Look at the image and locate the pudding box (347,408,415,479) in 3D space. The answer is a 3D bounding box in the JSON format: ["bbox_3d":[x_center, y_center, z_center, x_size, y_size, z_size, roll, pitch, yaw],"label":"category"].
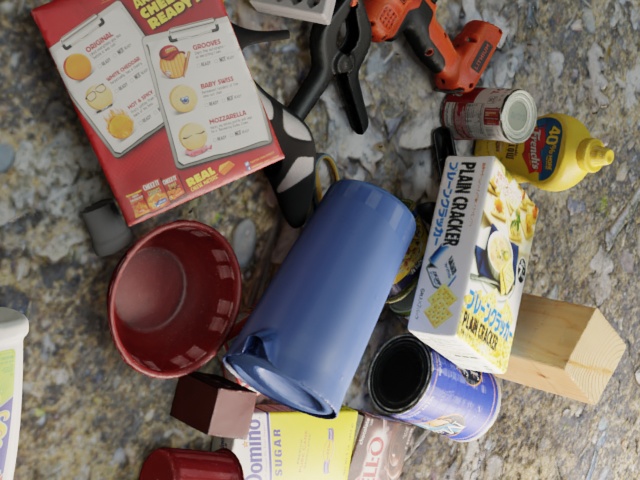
[{"bbox_3d":[0.060,0.269,1.309,0.089,0.039,0.113,20,84,-40],"label":"pudding box"}]

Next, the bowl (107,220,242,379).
[{"bbox_3d":[-0.157,0.055,1.077,0.161,0.055,0.162,-11,107,-40],"label":"bowl"}]

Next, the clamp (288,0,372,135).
[{"bbox_3d":[0.010,-0.192,1.182,0.120,0.039,0.171,-17,118,-41],"label":"clamp"}]

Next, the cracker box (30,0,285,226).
[{"bbox_3d":[-0.150,-0.144,0.997,0.164,0.072,0.213,-25,106,-10],"label":"cracker box"}]

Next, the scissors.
[{"bbox_3d":[-0.008,0.002,1.223,0.096,0.016,0.202,-7,102,-37],"label":"scissors"}]

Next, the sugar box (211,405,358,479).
[{"bbox_3d":[-0.040,0.235,1.215,0.175,0.048,0.093,5,94,-42],"label":"sugar box"}]

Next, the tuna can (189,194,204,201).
[{"bbox_3d":[-0.143,-0.082,1.084,0.085,0.034,0.086,-8,102,-39],"label":"tuna can"}]

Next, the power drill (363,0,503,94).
[{"bbox_3d":[0.138,-0.278,1.274,0.187,0.057,0.184,37,77,-35],"label":"power drill"}]

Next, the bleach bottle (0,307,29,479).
[{"bbox_3d":[-0.315,0.193,0.969,0.102,0.068,0.251,-7,104,-37],"label":"bleach bottle"}]

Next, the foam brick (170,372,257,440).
[{"bbox_3d":[-0.112,0.173,1.123,0.052,0.078,0.051,16,89,-40],"label":"foam brick"}]

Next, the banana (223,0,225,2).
[{"bbox_3d":[-0.092,-0.300,1.088,0.069,0.037,0.197,46,68,-36],"label":"banana"}]

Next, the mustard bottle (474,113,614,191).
[{"bbox_3d":[0.281,-0.110,1.331,0.058,0.192,0.096,12,89,-40],"label":"mustard bottle"}]

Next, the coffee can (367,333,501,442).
[{"bbox_3d":[0.142,0.184,1.322,0.140,0.103,0.103,27,80,-39],"label":"coffee can"}]

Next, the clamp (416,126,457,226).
[{"bbox_3d":[0.167,-0.014,1.318,0.164,0.036,0.210,-64,139,-52],"label":"clamp"}]

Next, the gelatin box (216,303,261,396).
[{"bbox_3d":[-0.076,0.125,1.178,0.073,0.030,0.089,-32,116,-33],"label":"gelatin box"}]

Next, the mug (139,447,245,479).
[{"bbox_3d":[-0.143,0.269,1.116,0.081,0.093,0.117,15,123,-35],"label":"mug"}]

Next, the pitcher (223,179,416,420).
[{"bbox_3d":[0.011,0.065,1.148,0.145,0.149,0.242,32,69,-9],"label":"pitcher"}]

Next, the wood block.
[{"bbox_3d":[0.262,0.127,1.345,0.090,0.206,0.090,46,68,-36],"label":"wood block"}]

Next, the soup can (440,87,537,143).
[{"bbox_3d":[0.208,-0.155,1.321,0.068,0.102,0.068,-8,102,-39],"label":"soup can"}]

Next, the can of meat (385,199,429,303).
[{"bbox_3d":[0.088,0.011,1.279,0.102,0.058,0.084,-42,119,-28],"label":"can of meat"}]
